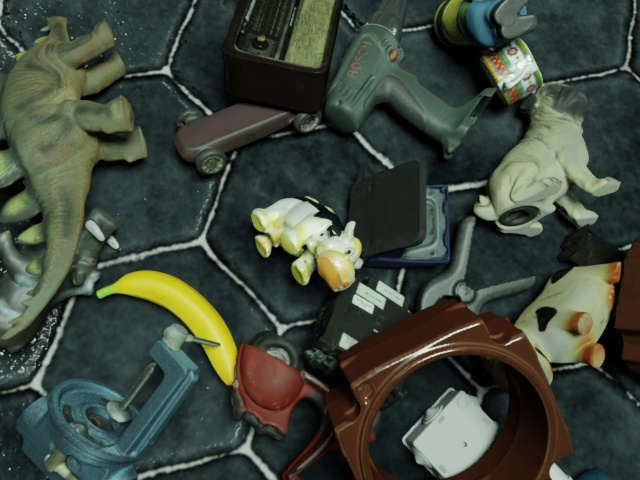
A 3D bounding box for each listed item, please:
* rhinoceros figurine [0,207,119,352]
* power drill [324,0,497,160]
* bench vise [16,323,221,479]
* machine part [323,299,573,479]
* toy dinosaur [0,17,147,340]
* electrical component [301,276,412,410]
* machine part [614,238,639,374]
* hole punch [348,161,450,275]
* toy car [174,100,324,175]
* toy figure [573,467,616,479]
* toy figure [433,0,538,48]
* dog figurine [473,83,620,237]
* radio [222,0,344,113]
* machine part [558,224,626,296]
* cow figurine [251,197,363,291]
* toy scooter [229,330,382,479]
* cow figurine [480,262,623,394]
[{"bbox_3d":[-0.317,0.037,0.622,0.112,0.073,0.190,34,75,7],"label":"rhinoceros figurine"},{"bbox_3d":[0.127,-0.216,0.721,0.207,0.086,0.232,34,70,2],"label":"power drill"},{"bbox_3d":[-0.195,0.201,0.549,0.224,0.128,0.240,37,93,26],"label":"bench vise"},{"bbox_3d":[0.120,0.176,0.516,0.201,0.087,0.200,-26,100,-4],"label":"machine part"},{"bbox_3d":[-0.310,-0.117,0.626,0.199,0.105,0.472,-17,58,-8],"label":"toy dinosaur"},{"bbox_3d":[0.054,0.105,0.610,0.115,0.058,0.134,36,43,-5],"label":"electrical component"},{"bbox_3d":[0.407,0.084,0.618,0.179,0.056,0.179,1,88,-36],"label":"machine part"},{"bbox_3d":[0.099,-0.024,0.663,0.116,0.092,0.142,-12,67,40],"label":"hole punch"},{"bbox_3d":[-0.091,-0.152,0.701,0.202,0.053,0.089,-26,60,-14],"label":"toy car"},{"bbox_3d":[0.272,0.320,0.587,0.154,0.064,0.057,-41,118,-9],"label":"toy figure"},{"bbox_3d":[0.209,-0.291,0.701,0.089,0.180,0.082,-6,114,-3],"label":"toy figure"},{"bbox_3d":[0.273,-0.114,0.703,0.172,0.121,0.190,-3,60,-8],"label":"dog figurine"},{"bbox_3d":[-0.042,-0.278,0.704,0.131,0.073,0.229,10,57,0],"label":"radio"},{"bbox_3d":[0.373,0.042,0.684,0.139,0.039,0.084,40,80,6],"label":"machine part"},{"bbox_3d":[0.000,0.000,0.623,0.098,0.068,0.168,-29,39,-28],"label":"cow figurine"},{"bbox_3d":[-0.031,0.195,0.594,0.184,0.075,0.135,32,71,1],"label":"toy scooter"},{"bbox_3d":[0.263,0.103,0.625,0.195,0.127,0.085,-39,106,-29],"label":"cow figurine"}]
